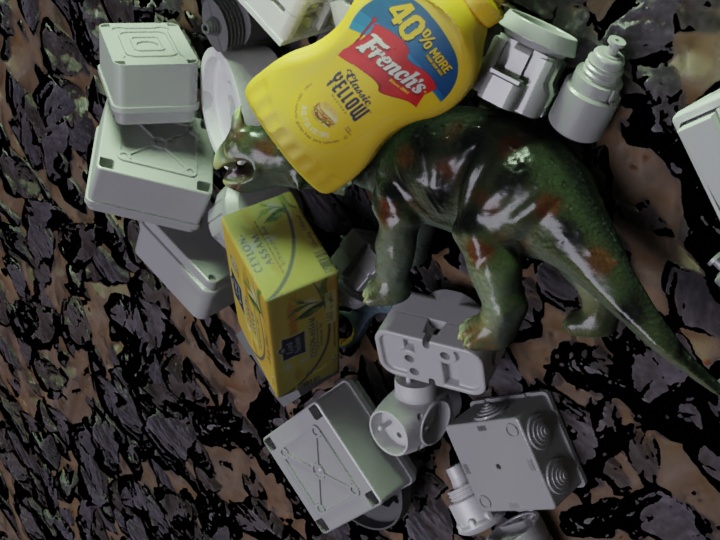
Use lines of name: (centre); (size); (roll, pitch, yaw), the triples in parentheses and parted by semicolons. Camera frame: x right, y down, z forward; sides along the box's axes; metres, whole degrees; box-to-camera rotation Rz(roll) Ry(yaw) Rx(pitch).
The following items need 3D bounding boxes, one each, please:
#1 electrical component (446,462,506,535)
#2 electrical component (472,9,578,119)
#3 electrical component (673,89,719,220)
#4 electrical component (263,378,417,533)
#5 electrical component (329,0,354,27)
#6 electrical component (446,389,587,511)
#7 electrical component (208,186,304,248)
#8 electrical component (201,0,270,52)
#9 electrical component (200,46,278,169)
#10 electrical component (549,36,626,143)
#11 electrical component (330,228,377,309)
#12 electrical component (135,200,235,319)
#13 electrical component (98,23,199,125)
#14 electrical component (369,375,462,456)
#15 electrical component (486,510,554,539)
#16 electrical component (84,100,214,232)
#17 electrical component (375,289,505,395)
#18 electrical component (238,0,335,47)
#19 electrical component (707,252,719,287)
electrical component: (0.099, 0.202, 0.962); (0.048, 0.048, 0.062); (-37, 77, 48)
electrical component: (0.114, -0.142, 0.739); (0.058, 0.078, 0.057); (30, 111, 15)
electrical component: (0.244, -0.068, 0.655); (0.062, 0.061, 0.096); (-23, 94, 48)
electrical component: (-0.019, 0.169, 0.976); (0.108, 0.056, 0.109); (56, 138, 6)
electrical component: (0.024, -0.200, 0.775); (0.054, 0.095, 0.059); (2, 113, 44)
electrical component: (0.129, 0.154, 0.901); (0.100, 0.048, 0.099); (-17, 99, 48)
electrical component: (-0.096, -0.050, 0.990); (0.051, 0.080, 0.080); (-27, 92, 54)
electrical component: (-0.100, -0.211, 0.903); (0.043, 0.081, 0.043); (23, 126, 35)
electrical component: (-0.094, -0.144, 0.941); (0.108, 0.060, 0.108); (43, 140, 52)
electrical component: (0.158, -0.122, 0.727); (0.040, 0.040, 0.078); (41, 135, 22)
electrical component: (0.000, 0.000, 0.933); (0.055, 0.048, 0.066); (-51, 62, 20)
electrical component: (-0.161, -0.018, 1.073); (0.113, 0.078, 0.057); (45, 139, 17)
electrical component: (-0.196, -0.181, 0.989); (0.113, 0.078, 0.057); (-122, 33, -53)
electrical component: (0.049, 0.110, 0.934); (0.044, 0.077, 0.079); (20, 124, 37)
electrical component: (0.144, 0.244, 0.932); (0.055, 0.055, 0.047); (-28, 94, 49)
electrical component: (-0.195, -0.100, 1.009); (0.108, 0.109, 0.056); (-95, 25, -44)
electrical component: (0.069, 0.056, 0.885); (0.095, 0.059, 0.053); (13, 138, 25)
electrical component: (-0.072, -0.268, 0.825); (0.186, 0.105, 0.060); (49, 137, 13)
electrical component: (0.260, 0.019, 0.703); (0.078, 0.040, 0.040); (47, 137, 15)
